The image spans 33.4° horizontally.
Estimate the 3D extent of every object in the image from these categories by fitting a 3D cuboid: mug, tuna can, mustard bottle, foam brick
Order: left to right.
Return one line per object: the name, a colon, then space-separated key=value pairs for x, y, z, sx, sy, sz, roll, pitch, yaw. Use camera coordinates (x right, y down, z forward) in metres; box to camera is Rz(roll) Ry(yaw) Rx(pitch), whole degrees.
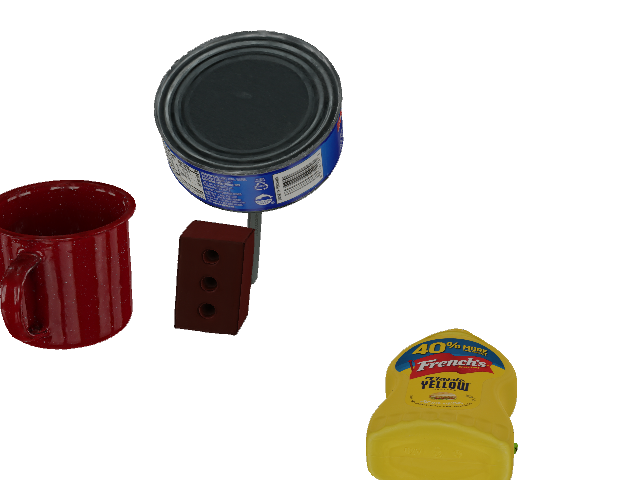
mug: x=-0.164 y=0.021 z=0.666 sx=0.093 sy=0.081 sz=0.117 roll=6 pitch=25 yaw=10
foam brick: x=-0.084 y=0.029 z=0.853 sx=0.053 sy=0.078 sz=0.051 roll=6 pitch=14 yaw=6
tuna can: x=-0.032 y=-0.055 z=0.495 sx=0.086 sy=0.086 sz=0.034 roll=0 pitch=-34 yaw=5
mustard bottle: x=0.093 y=0.112 z=0.772 sx=0.096 sy=0.058 sz=0.191 roll=0 pitch=18 yaw=12

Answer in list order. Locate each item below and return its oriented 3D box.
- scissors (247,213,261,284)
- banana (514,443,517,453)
scissors: x=-0.056 y=-0.057 z=1.209 sx=0.096 sy=0.202 sz=0.016 roll=-12 pitch=-6 yaw=-14
banana: x=0.167 y=0.204 z=1.278 sx=0.069 sy=0.037 sz=0.198 roll=10 pitch=20 yaw=-17
